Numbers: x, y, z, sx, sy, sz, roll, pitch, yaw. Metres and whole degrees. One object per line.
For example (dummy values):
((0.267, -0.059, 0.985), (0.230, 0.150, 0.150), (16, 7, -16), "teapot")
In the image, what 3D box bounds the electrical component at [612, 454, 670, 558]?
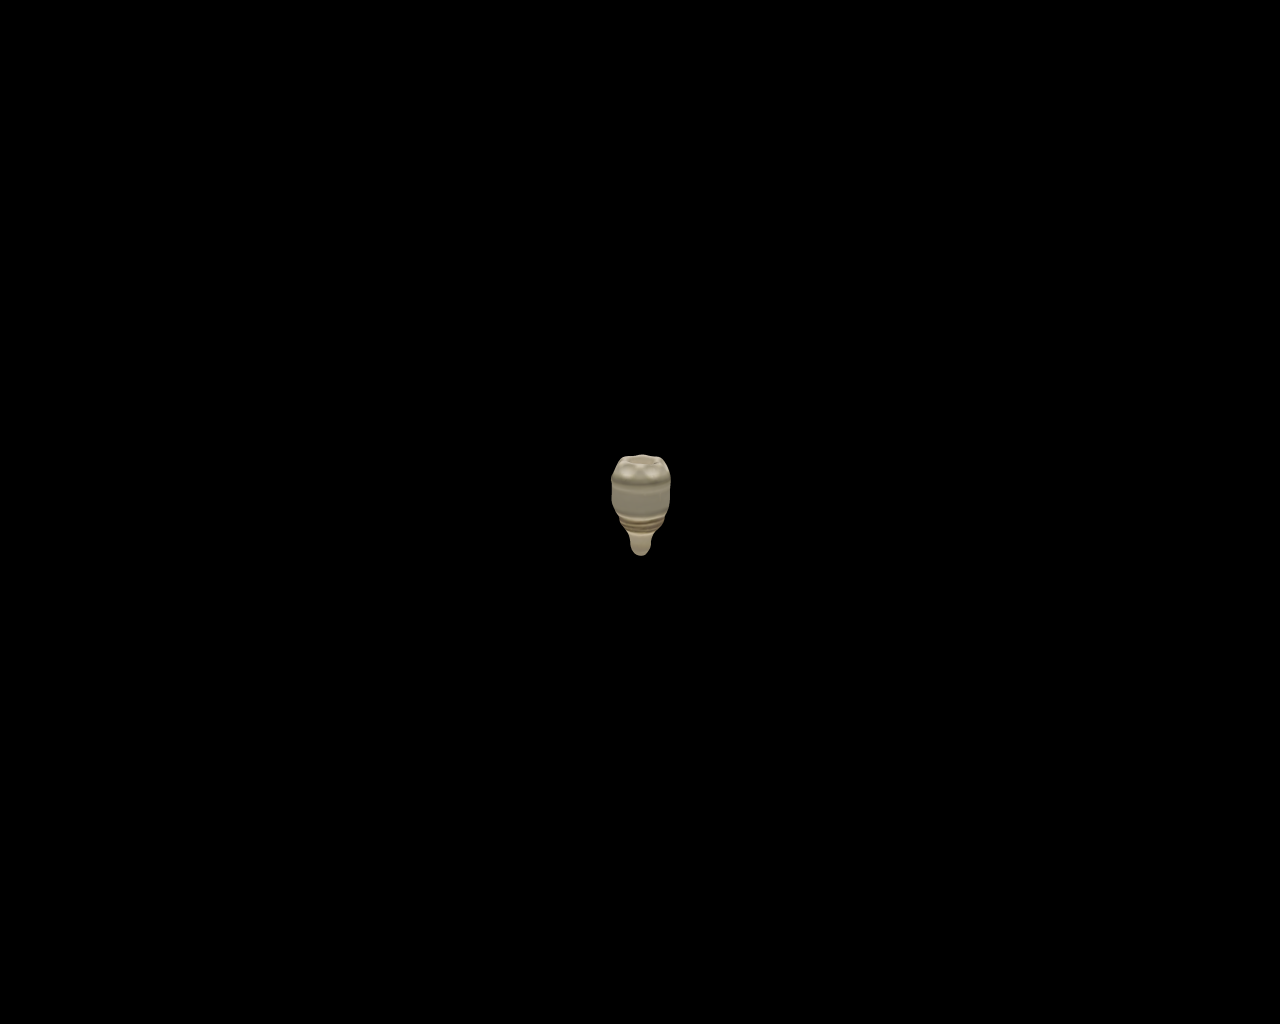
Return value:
((0.001, -0.003, 0.650), (0.035, 0.061, 0.035), (0, 16, 0), "electrical component")
